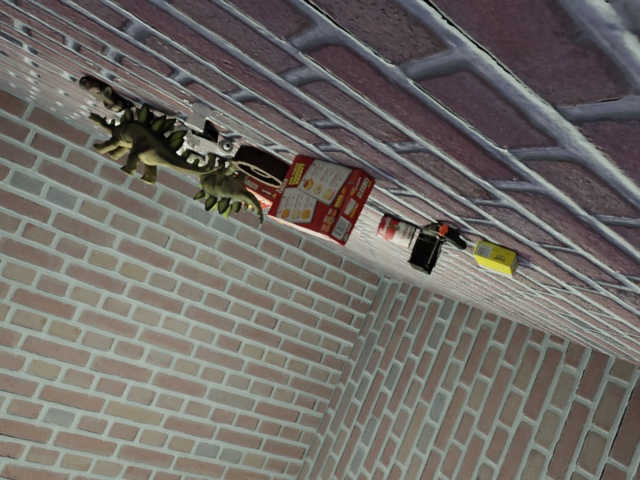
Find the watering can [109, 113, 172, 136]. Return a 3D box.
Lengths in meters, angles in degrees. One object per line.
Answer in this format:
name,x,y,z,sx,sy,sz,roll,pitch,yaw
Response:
watering can,-0.585,-0.352,1.697,0.223,0.104,0.350,25,179,-27
